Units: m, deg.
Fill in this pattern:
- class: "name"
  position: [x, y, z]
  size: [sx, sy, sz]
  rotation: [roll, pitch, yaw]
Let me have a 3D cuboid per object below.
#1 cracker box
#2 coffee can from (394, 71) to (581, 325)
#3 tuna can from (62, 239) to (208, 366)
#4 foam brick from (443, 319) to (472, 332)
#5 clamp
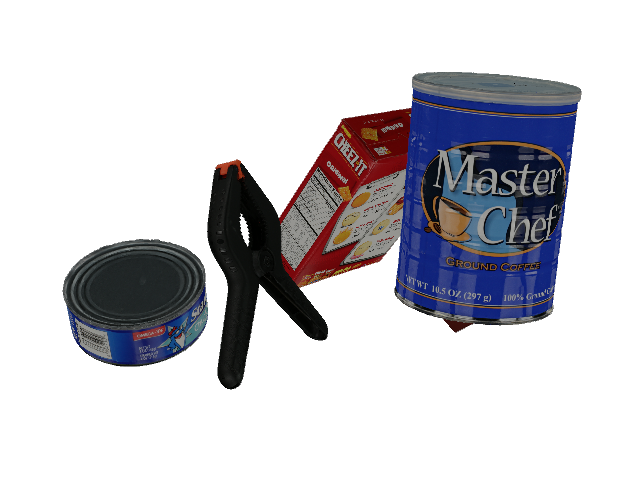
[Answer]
- class: "cracker box"
  position: [0.046, -0.049, 1.182]
  size: [0.163, 0.072, 0.214]
  rotation: [-16, -30, -44]
- class: "coffee can"
  position: [0.103, -0.030, 0.670]
  size: [0.103, 0.140, 0.103]
  rotation: [4, 15, -1]
- class: "tuna can"
  position: [-0.112, 0.037, 0.652]
  size: [0.086, 0.034, 0.086]
  rotation: [-1, 36, 1]
- class: "foam brick"
  position: [0.112, 0.024, 0.862]
  size: [0.051, 0.078, 0.053]
  rotation: [-33, 10, 35]
- class: "clamp"
  position: [-0.058, 0.026, 1.040]
  size: [0.036, 0.210, 0.164]
  rotation: [-10, 0, 35]
